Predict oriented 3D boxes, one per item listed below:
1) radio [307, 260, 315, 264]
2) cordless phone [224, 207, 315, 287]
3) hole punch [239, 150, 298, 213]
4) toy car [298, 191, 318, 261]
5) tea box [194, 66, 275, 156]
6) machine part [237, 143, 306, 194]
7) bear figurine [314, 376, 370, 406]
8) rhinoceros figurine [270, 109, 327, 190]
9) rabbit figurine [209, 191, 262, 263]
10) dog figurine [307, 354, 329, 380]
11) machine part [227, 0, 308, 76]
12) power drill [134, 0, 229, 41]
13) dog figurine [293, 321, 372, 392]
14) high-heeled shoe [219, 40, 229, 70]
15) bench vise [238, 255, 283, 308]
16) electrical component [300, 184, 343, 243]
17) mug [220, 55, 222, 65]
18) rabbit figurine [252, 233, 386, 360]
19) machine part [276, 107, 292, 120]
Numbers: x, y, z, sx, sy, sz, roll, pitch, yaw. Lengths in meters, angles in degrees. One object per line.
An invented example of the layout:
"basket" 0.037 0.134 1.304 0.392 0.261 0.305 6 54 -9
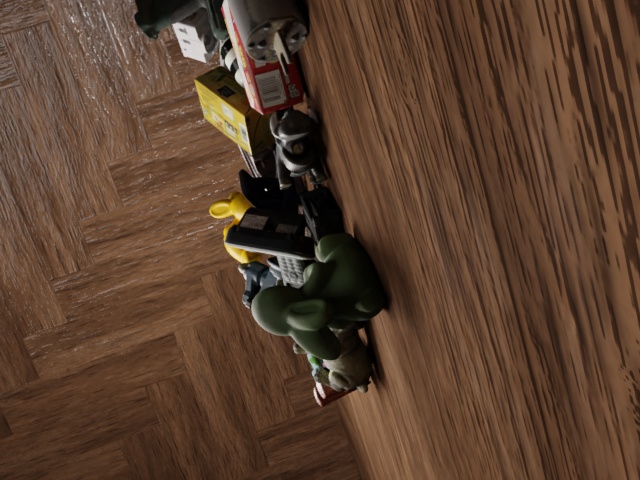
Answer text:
"radio" -0.028 0.061 1.267 0.131 0.073 0.230 87 164 -65
"cordless phone" -0.077 0.041 0.942 0.184 0.147 0.089 81 -155 -44
"hole punch" -0.078 -0.092 0.984 0.115 0.092 0.142 50 -173 -34
"toy car" -0.002 -0.003 0.978 0.089 0.053 0.202 83 168 -47
"tea box" -0.159 -0.247 1.022 0.170 0.068 0.098 42 153 31
"machine part" -0.109 -0.165 1.143 0.201 0.087 0.201 74 169 -53
"bear figurine" 0.020 0.223 1.117 0.196 0.132 0.120 62 163 20
"rhinoceros figurine" -0.033 -0.135 0.799 0.190 0.073 0.112 123 139 -84
"rabbit figurine" -0.166 -0.048 1.227 0.162 0.122 0.173 42 145 23
"dog figurine" 0.008 0.244 1.385 0.191 0.108 0.219 78 176 -63
"machine part" -0.076 -0.299 0.625 0.079 0.079 0.243 95 154 -75
"power drill" -0.233 -0.454 0.940 0.086 0.207 0.231 -54 -51 -80
"dog figurine" 0.051 0.184 0.945 0.172 0.121 0.190 37 150 2
"high-heeled shoe" -0.153 -0.397 1.083 0.248 0.086 0.145 47 -134 -82
"bench vise" -0.072 0.039 1.124 0.224 0.129 0.240 23 99 49
"electrical component" 0.000 -0.046 0.856 0.119 0.048 0.074 -118 11 -46
"mug" -0.181 -0.426 1.184 0.109 0.081 0.107 65 -163 -87
"rabbit figurine" -0.004 0.091 0.726 0.159 0.170 0.121 -118 10 -58
"machine part" -0.053 -0.185 0.943 0.084 0.039 0.139 97 157 -57
